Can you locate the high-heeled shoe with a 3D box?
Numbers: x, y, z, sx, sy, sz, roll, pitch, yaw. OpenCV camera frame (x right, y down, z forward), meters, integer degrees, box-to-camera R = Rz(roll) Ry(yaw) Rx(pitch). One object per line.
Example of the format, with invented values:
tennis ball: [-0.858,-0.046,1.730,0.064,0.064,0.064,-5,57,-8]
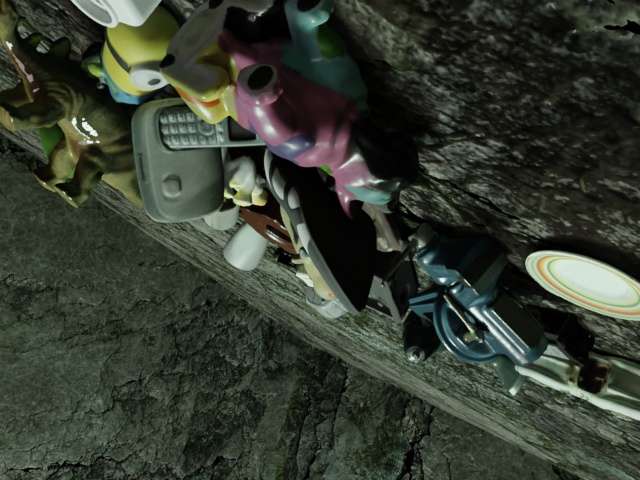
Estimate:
high-heeled shoe: [-0.015,-0.019,0.614,0.086,0.249,0.145,1,156,-27]

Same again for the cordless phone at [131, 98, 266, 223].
cordless phone: [-0.122,-0.096,0.639,0.184,0.146,0.089,0,-165,13]

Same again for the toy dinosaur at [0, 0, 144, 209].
toy dinosaur: [-0.305,-0.141,0.756,0.105,0.198,0.470,36,158,21]

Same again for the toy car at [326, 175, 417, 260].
toy car: [0.071,-0.027,0.697,0.089,0.053,0.202,20,161,28]

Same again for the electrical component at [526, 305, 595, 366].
electrical component: [0.307,0.127,0.748,0.074,0.048,0.119,41,162,-31]

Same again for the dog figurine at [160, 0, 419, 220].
dog figurine: [-0.011,-0.107,0.485,0.192,0.108,0.219,19,165,36]

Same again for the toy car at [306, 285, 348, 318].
toy car: [0.020,0.119,1.199,0.162,0.103,0.109,13,156,46]

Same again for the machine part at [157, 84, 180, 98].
machine part: [-0.171,-0.169,0.716,0.084,0.039,0.138,23,152,15]

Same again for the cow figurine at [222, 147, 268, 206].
cow figurine: [-0.117,-0.102,0.775,0.068,0.098,0.167,18,-179,17]

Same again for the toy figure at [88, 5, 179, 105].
toy figure: [-0.207,-0.202,0.600,0.089,0.082,0.180,44,163,-25]

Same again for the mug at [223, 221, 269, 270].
mug: [-0.137,-0.006,1.118,0.081,0.109,0.107,36,123,-1]

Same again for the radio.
radio: [0.085,0.054,0.897,0.131,0.073,0.229,25,165,24]

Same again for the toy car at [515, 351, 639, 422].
toy car: [0.378,0.190,0.763,0.202,0.073,0.056,18,164,41]

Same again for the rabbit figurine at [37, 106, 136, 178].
rabbit figurine: [-0.369,-0.188,0.890,0.121,0.170,0.159,158,96,-71]

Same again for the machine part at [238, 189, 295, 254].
machine part: [-0.064,-0.026,0.968,0.179,0.056,0.179,30,166,8]

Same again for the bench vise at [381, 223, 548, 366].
bench vise: [0.176,0.080,0.719,0.223,0.129,0.240,35,162,-4]

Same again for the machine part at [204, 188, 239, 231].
machine part: [-0.189,-0.072,1.025,0.079,0.079,0.243,32,166,-2]

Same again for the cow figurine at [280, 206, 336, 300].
cow figurine: [-0.002,-0.002,0.734,0.127,0.085,0.195,69,179,-51]

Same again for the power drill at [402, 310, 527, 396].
power drill: [0.232,0.180,0.884,0.207,0.086,0.232,17,-167,4]
